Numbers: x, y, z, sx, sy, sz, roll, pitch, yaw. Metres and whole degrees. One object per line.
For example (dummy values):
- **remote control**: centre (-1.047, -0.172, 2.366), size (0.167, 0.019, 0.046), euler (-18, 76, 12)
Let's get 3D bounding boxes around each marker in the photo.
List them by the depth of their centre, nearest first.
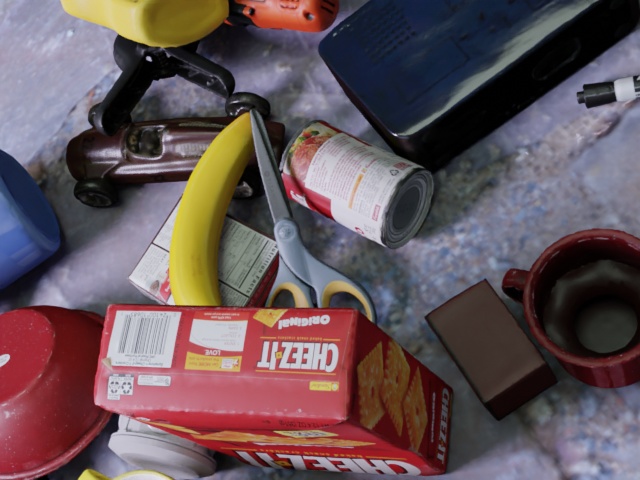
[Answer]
- **marker**: centre (0.251, -0.116, 0.788), size (0.121, 0.020, 0.020), euler (-9, 65, 19)

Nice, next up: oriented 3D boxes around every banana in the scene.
- **banana**: centre (-0.082, -0.007, 0.821), size (0.070, 0.037, 0.198), euler (-4, 66, 13)

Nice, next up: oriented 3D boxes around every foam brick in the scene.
- **foam brick**: centre (0.119, 0.076, 0.740), size (0.051, 0.053, 0.078), euler (-35, 61, 4)

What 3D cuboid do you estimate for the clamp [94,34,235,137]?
- **clamp**: centre (-0.130, -0.158, 0.925), size (0.120, 0.039, 0.171), euler (-8, 45, 4)

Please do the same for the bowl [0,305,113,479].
- **bowl**: centre (-0.234, 0.106, 0.833), size (0.162, 0.055, 0.162), euler (-13, 48, 15)

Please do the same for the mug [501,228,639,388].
- **mug**: centre (0.177, 0.047, 0.711), size (0.117, 0.081, 0.093), euler (15, 74, 26)

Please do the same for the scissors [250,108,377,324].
- **scissors**: centre (-0.005, 0.001, 0.802), size (0.096, 0.016, 0.202), euler (0, 92, 9)

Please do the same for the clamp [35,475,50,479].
- **clamp**: centre (-0.236, 0.173, 0.848), size (0.210, 0.036, 0.164), euler (-2, 61, 21)

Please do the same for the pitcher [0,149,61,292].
- **pitcher**: centre (-0.343, 0.035, 0.912), size (0.243, 0.149, 0.145), euler (-32, 45, 3)

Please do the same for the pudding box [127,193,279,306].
- **pudding box**: centre (-0.086, 0.024, 0.854), size (0.114, 0.039, 0.090), euler (27, 79, 27)

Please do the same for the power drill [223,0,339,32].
- **power drill**: centre (-0.044, -0.276, 0.928), size (0.185, 0.057, 0.188), euler (17, 94, 36)

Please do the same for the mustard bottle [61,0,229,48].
- **mustard bottle**: centre (-0.172, -0.218, 0.931), size (0.096, 0.058, 0.192), euler (-28, 38, -33)

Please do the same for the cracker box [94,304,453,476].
- **cracker box**: centre (-0.020, 0.103, 0.691), size (0.164, 0.213, 0.072), euler (-1, 70, 22)

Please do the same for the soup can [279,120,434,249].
- **soup can**: centre (0.028, -0.043, 0.819), size (0.102, 0.068, 0.068), euler (28, 80, 29)
